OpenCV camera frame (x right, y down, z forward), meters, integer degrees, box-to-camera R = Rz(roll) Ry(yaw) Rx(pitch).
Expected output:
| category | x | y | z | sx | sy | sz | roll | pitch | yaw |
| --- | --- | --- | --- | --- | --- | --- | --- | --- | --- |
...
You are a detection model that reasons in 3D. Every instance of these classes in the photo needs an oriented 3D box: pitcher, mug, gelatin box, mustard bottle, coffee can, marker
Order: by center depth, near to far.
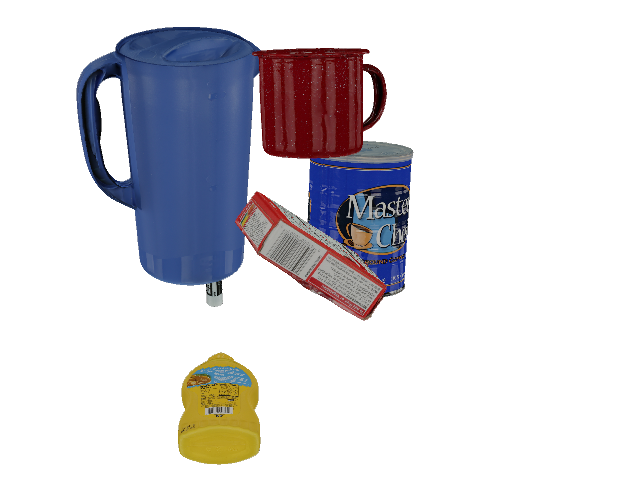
| category | x | y | z | sx | sy | sz | roll | pitch | yaw |
| --- | --- | --- | --- | --- | --- | --- | --- | --- | --- |
| gelatin box | -0.007 | 0.010 | 0.691 | 0.089 | 0.030 | 0.073 | 33 | 6 | -22 |
| mug | 0.003 | -0.112 | 0.858 | 0.117 | 0.081 | 0.093 | -10 | 15 | -33 |
| pitcher | -0.140 | -0.081 | 1.056 | 0.149 | 0.243 | 0.144 | 12 | 28 | 19 |
| coffee can | 0.037 | -0.024 | 1.066 | 0.103 | 0.140 | 0.103 | 2 | 13 | -1 |
| marker | -0.122 | 0.021 | 1.207 | 0.020 | 0.121 | 0.020 | 1 | 33 | -1 |
| mustard bottle | -0.124 | 0.196 | 1.320 | 0.096 | 0.058 | 0.191 | -2 | 27 | -4 |
